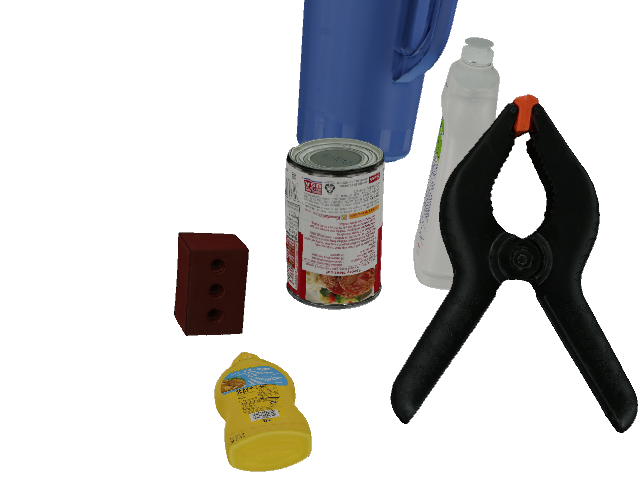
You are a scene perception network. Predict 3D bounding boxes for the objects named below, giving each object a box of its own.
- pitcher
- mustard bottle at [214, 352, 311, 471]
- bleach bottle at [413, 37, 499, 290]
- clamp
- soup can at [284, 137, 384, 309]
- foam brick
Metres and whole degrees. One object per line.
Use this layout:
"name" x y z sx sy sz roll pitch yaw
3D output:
"pitcher" 0.050 -0.195 0.963 0.145 0.243 0.149 8 14 6
"mustard bottle" -0.075 0.191 1.261 0.096 0.058 0.192 -9 29 -10
"bleach bottle" 0.143 -0.080 1.089 0.068 0.251 0.102 4 30 -2
"clamp" 0.088 0.016 0.533 0.120 0.171 0.039 -6 -5 -4
"soup can" 0.009 -0.013 0.740 0.068 0.102 0.068 0 25 0
"foam brick" -0.095 0.037 0.920 0.053 0.078 0.051 0 15 -18
